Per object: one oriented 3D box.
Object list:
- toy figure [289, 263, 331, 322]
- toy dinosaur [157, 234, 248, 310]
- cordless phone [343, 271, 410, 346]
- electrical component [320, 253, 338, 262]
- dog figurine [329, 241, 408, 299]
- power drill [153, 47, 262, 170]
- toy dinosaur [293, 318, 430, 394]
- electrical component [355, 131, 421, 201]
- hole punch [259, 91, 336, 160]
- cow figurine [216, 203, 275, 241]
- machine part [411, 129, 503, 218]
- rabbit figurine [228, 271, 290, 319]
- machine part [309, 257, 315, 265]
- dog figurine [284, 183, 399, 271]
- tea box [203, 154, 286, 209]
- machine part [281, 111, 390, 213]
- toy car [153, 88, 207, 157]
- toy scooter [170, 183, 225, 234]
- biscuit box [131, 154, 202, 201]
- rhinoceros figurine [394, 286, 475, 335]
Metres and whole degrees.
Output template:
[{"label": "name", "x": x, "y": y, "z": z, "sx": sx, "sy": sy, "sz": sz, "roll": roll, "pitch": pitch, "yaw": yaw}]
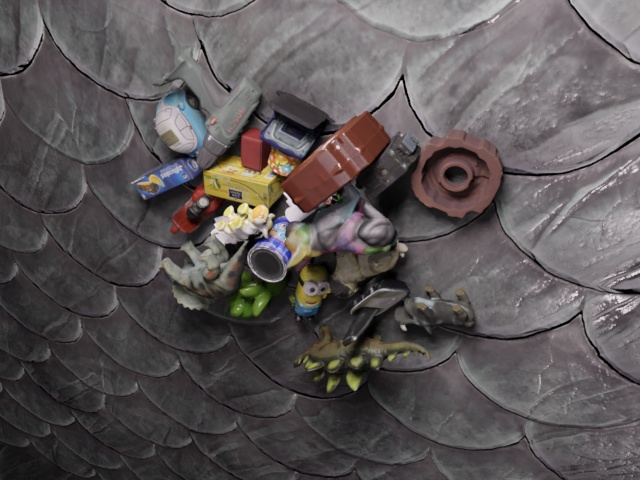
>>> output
[{"label": "toy figure", "x": -0.030, "y": 0.136, "z": 1.386, "sx": 0.089, "sy": 0.082, "sz": 0.180, "roll": 51, "pitch": 145, "yaw": 27}, {"label": "toy dinosaur", "x": -0.276, "y": 0.093, "z": 1.378, "sx": 0.405, "sy": 0.131, "sz": 0.192, "roll": -3, "pitch": 131, "yaw": 47}, {"label": "cordless phone", "x": 0.121, "y": 0.166, "z": 1.264, "sx": 0.089, "sy": 0.184, "sz": 0.146, "roll": 45, "pitch": 131, "yaw": -3}, {"label": "electrical component", "x": 0.018, "y": 0.026, "z": 1.322, "sx": 0.094, "sy": 0.021, "sz": 0.063, "roll": -1, "pitch": 122, "yaw": 23}, {"label": "dog figurine", "x": 0.109, "y": 0.067, "z": 1.262, "sx": 0.172, "sy": 0.121, "sz": 0.190, "roll": 13, "pitch": 138, "yaw": 13}, {"label": "power drill", "x": -0.254, "y": -0.287, "z": 1.154, "sx": 0.232, "sy": 0.086, "sz": 0.207, "roll": -41, "pitch": 103, "yaw": 19}, {"label": "toy dinosaur", "x": 0.088, "y": 0.288, "z": 1.358, "sx": 0.472, "sy": 0.198, "sz": 0.105, "roll": -24, "pitch": 112, "yaw": 38}, {"label": "electrical component", "x": 0.140, "y": -0.155, "z": 1.074, "sx": 0.058, "sy": 0.115, "sz": 0.134, "roll": 42, "pitch": 125, "yaw": -9}, {"label": "hole punch", "x": -0.053, "y": -0.237, "z": 1.111, "sx": 0.142, "sy": 0.116, "sz": 0.092, "roll": 27, "pitch": 123, "yaw": 6}, {"label": "cow figurine", "x": -0.156, "y": -0.034, "z": 1.237, "sx": 0.098, "sy": 0.068, "sz": 0.167, "roll": 35, "pitch": 156, "yaw": -34}, {"label": "machine part", "x": 0.272, "y": -0.131, "z": 1.064, "sx": 0.180, "sy": 0.056, "sz": 0.179, "roll": 12, "pitch": 126, "yaw": 18}, {"label": "rabbit figurine", "x": -0.163, "y": 0.129, "z": 1.420, "sx": 0.170, "sy": 0.159, "sz": 0.121, "roll": -32, "pitch": 95, "yaw": 23}, {"label": "machine part", "x": -0.003, "y": -0.004, "z": 1.260, "sx": 0.084, "sy": 0.039, "sz": 0.138, "roll": 8, "pitch": 125, "yaw": -32}, {"label": "dog figurine", "x": 0.030, "y": 0.002, "z": 1.124, "sx": 0.219, "sy": 0.108, "sz": 0.192, "roll": -45, "pitch": 77, "yaw": 6}, {"label": "tea box", "x": -0.175, "y": -0.139, "z": 1.255, "sx": 0.170, "sy": 0.098, "sz": 0.068, "roll": 15, "pitch": 127, "yaw": 19}, {"label": "machine part", "x": 0.028, "y": -0.156, "z": 1.072, "sx": 0.201, "sy": 0.201, "sz": 0.087, "roll": -32, "pitch": 102, "yaw": 39}, {"label": "toy car", "x": -0.326, "y": -0.258, "z": 1.245, "sx": 0.109, "sy": 0.103, "sz": 0.161, "roll": -16, "pitch": 112, "yaw": 35}, {"label": "toy scooter", "x": -0.311, "y": -0.074, "z": 1.344, "sx": 0.075, "sy": 0.135, "sz": 0.184, "roll": 47, "pitch": 128, "yaw": -8}, {"label": "biscuit box", "x": -0.387, "y": -0.164, "z": 1.367, "sx": 0.203, "sy": 0.063, "sz": 0.059, "roll": -16, "pitch": 115, "yaw": 35}, {"label": "rhinoceros figurine", "x": 0.268, "y": 0.170, "z": 1.273, "sx": 0.190, "sy": 0.073, "sz": 0.112, "roll": -4, "pitch": 131, "yaw": 26}]
